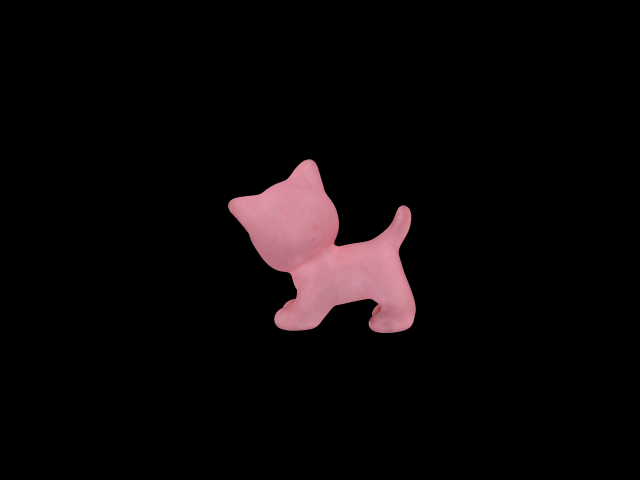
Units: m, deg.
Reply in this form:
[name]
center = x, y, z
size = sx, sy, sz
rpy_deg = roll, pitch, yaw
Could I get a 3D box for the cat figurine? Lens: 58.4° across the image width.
[cat figurine]
center = 0.004, 0.001, 0.400
size = 0.127, 0.118, 0.067
rpy_deg = 0, 2, 4
